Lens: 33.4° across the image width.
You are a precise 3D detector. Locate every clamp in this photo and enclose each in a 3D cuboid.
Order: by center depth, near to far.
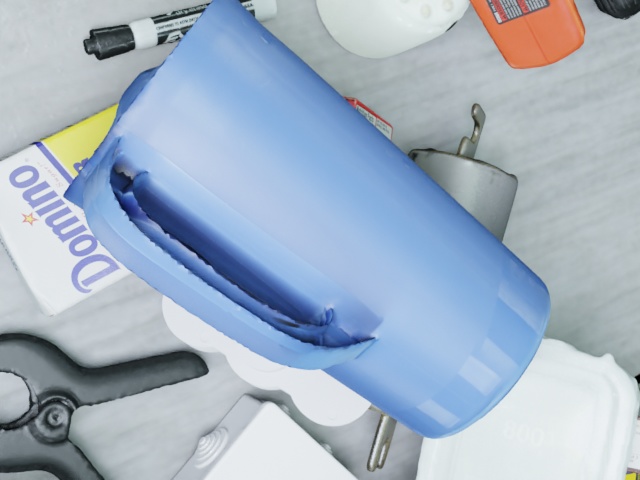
[{"bbox_3d":[-0.148,0.094,0.623,0.171,0.039,0.120,33,69,-23],"label":"clamp"}]

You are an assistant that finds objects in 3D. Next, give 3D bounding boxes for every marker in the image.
[{"bbox_3d":[-0.084,-0.130,0.645,0.121,0.020,0.020,-19,100,-21],"label":"marker"}]

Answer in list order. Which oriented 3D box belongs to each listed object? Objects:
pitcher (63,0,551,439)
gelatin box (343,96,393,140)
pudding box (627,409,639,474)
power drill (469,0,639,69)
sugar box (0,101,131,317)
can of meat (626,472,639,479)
[{"bbox_3d":[-0.004,0.001,0.550,0.242,0.145,0.149,38,77,-10],"label":"pitcher"},{"bbox_3d":[0.016,-0.039,0.664,0.073,0.030,0.089,16,81,-67],"label":"gelatin box"},{"bbox_3d":[0.168,0.123,0.702,0.089,0.114,0.039,10,86,-65],"label":"pudding box"},{"bbox_3d":[0.150,-0.188,0.681,0.184,0.057,0.187,54,40,-23],"label":"power drill"},{"bbox_3d":[-0.105,-0.037,0.628,0.176,0.048,0.093,-31,104,-20],"label":"sugar box"},{"bbox_3d":[0.221,0.193,0.775,0.083,0.058,0.102,0,93,-25],"label":"can of meat"}]
